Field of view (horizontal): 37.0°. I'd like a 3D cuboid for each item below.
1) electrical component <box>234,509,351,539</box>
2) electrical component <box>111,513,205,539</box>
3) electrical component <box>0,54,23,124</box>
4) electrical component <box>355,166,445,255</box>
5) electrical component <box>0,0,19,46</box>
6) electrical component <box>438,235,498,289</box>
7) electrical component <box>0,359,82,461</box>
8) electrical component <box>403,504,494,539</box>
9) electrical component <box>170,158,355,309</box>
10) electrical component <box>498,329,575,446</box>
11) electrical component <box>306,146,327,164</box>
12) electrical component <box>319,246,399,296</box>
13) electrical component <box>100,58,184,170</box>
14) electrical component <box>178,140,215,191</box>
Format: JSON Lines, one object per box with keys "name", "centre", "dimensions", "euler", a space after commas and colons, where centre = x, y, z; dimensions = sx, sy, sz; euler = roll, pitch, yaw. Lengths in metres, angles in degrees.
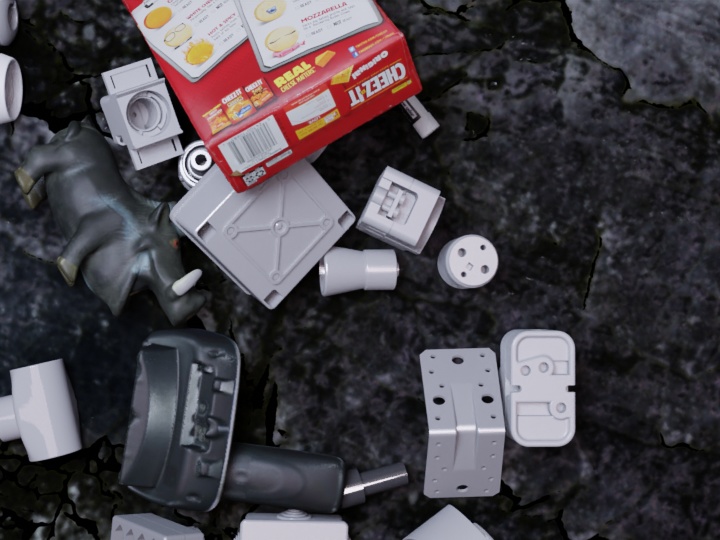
{"name": "electrical component", "centre": [-0.056, 0.249, 0.899], "dimensions": [0.100, 0.048, 0.099], "euler": [2, 88, -4]}
{"name": "electrical component", "centre": [-0.153, 0.231, 0.885], "dimensions": [0.076, 0.083, 0.047], "euler": [7, 87, -42]}
{"name": "electrical component", "centre": [-0.315, -0.150, 0.889], "dimensions": [0.057, 0.058, 0.078], "euler": [3, 88, -1]}
{"name": "electrical component", "centre": [0.034, -0.048, 0.893], "dimensions": [0.056, 0.089, 0.050], "euler": [25, 87, -3]}
{"name": "electrical component", "centre": [-0.320, -0.212, 0.897], "dimensions": [0.062, 0.048, 0.048], "euler": [2, 88, 3]}
{"name": "electrical component", "centre": [0.092, -0.007, 0.913], "dimensions": [0.045, 0.055, 0.045], "euler": [0, 88, -4]}
{"name": "electrical component", "centre": [-0.277, 0.119, 0.889], "dimensions": [0.079, 0.044, 0.077], "euler": [-13, 89, -4]}
{"name": "electrical component", "centre": [0.085, 0.245, 0.887], "dimensions": [0.064, 0.099, 0.099], "euler": [-41, 91, -10]}
{"name": "electrical component", "centre": [-0.078, -0.044, 0.875], "dimensions": [0.108, 0.056, 0.108], "euler": [-47, 128, -7]}
{"name": "electrical component", "centre": [0.149, 0.098, 0.912], "dimensions": [0.054, 0.059, 0.095], "euler": [0, 88, -4]}
{"name": "electrical component", "centre": [-0.053, -0.123, 0.912], "dimensions": [0.055, 0.048, 0.066], "euler": [35, 86, 5]}
{"name": "electrical component", "centre": [0.000, 0.000, 0.914], "dimensions": [0.065, 0.044, 0.044], "euler": [-1, 88, -9]}
{"name": "electrical component", "centre": [-0.180, -0.126, 0.873], "dimensions": [0.042, 0.064, 0.081], "euler": [-24, 107, -25]}
{"name": "electrical component", "centre": [-0.130, -0.087, 0.897], "dimensions": [0.048, 0.062, 0.048], "euler": [0, 88, -4]}
